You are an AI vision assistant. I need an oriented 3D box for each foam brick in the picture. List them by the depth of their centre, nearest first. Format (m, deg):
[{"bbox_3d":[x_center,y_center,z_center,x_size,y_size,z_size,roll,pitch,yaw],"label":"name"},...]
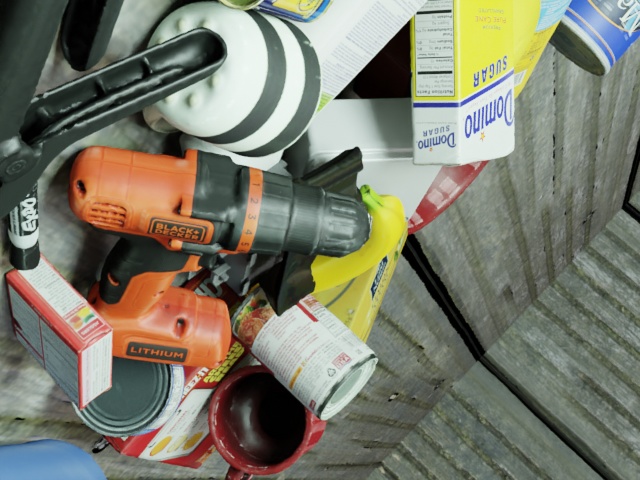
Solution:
[{"bbox_3d":[0.065,-0.138,0.838,0.053,0.051,0.078,-39,161,-21],"label":"foam brick"}]

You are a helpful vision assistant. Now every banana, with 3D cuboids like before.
[{"bbox_3d":[0.012,0.006,0.854,0.198,0.069,0.037,-40,-146,49],"label":"banana"}]

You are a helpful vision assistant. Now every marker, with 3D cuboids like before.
[{"bbox_3d":[-0.169,-0.019,0.607,0.020,0.020,0.121,-36,160,-31],"label":"marker"}]

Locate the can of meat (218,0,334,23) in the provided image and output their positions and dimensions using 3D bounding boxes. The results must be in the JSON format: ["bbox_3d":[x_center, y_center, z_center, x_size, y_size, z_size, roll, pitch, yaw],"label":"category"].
[{"bbox_3d":[-0.012,-0.170,0.578,0.102,0.057,0.083,-53,163,18],"label":"can of meat"}]

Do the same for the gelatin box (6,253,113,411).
[{"bbox_3d":[-0.168,0.061,0.695,0.030,0.073,0.089,-37,160,-29],"label":"gelatin box"}]

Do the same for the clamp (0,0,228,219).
[{"bbox_3d":[-0.150,-0.052,0.491,0.210,0.036,0.164,-36,165,6],"label":"clamp"}]

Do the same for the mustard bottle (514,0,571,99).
[{"bbox_3d":[0.180,-0.203,0.949,0.096,0.058,0.192,-22,151,-34],"label":"mustard bottle"}]

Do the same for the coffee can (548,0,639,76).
[{"bbox_3d":[0.283,-0.244,1.027,0.140,0.103,0.102,-48,163,3],"label":"coffee can"}]

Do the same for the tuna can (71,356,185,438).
[{"bbox_3d":[-0.149,0.109,0.827,0.086,0.086,0.033,-48,164,3],"label":"tuna can"}]

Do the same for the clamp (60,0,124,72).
[{"bbox_3d":[-0.092,-0.144,0.483,0.171,0.039,0.120,-42,170,7],"label":"clamp"}]

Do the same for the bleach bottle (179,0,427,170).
[{"bbox_3d":[-0.014,-0.118,0.682,0.251,0.068,0.102,-48,161,12],"label":"bleach bottle"}]

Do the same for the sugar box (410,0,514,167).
[{"bbox_3d":[0.102,-0.144,0.756,0.093,0.048,0.176,-17,105,-54],"label":"sugar box"}]

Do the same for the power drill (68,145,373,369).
[{"bbox_3d":[-0.076,0.016,0.696,0.188,0.184,0.057,116,-18,-51],"label":"power drill"}]

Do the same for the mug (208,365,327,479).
[{"bbox_3d":[-0.046,0.165,0.937,0.117,0.093,0.081,-64,165,2],"label":"mug"}]

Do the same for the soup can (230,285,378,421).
[{"bbox_3d":[-0.013,0.083,0.836,0.068,0.102,0.068,-42,161,-19],"label":"soup can"}]

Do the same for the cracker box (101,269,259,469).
[{"bbox_3d":[-0.109,0.121,0.971,0.164,0.072,0.213,-47,162,-4],"label":"cracker box"}]

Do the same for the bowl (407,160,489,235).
[{"bbox_3d":[0.117,-0.082,1.076,0.162,0.055,0.162,-41,162,-17],"label":"bowl"}]

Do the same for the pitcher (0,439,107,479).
[{"bbox_3d":[-0.264,0.211,0.741,0.149,0.145,0.242,-60,158,2],"label":"pitcher"}]
